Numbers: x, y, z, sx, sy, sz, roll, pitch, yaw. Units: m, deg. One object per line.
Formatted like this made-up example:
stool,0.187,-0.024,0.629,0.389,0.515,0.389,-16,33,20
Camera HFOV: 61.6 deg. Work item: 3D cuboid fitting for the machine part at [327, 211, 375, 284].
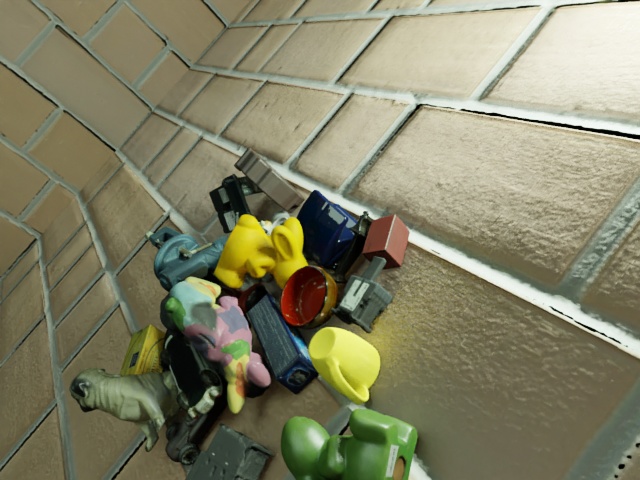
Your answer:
machine part,0.061,0.017,0.980,0.039,0.084,0.139,31,88,22

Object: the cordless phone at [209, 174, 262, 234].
cordless phone,-0.171,-0.094,1.327,0.089,0.146,0.184,-20,3,30

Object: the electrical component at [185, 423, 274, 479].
electrical component,-0.149,0.373,0.852,0.115,0.058,0.134,1,55,50

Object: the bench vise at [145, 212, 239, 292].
bench vise,-0.301,0.021,1.223,0.241,0.128,0.223,26,54,32

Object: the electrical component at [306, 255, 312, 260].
electrical component,-0.002,-0.003,1.106,0.063,0.021,0.094,-21,43,34

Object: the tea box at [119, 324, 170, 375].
tea box,-0.367,0.280,1.148,0.068,0.098,0.170,-29,39,27

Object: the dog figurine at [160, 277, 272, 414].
dog figurine,-0.170,0.184,0.926,0.108,0.191,0.219,-43,49,5

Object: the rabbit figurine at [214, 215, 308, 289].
rabbit figurine,-0.089,0.031,1.025,0.162,0.173,0.122,-60,-7,21

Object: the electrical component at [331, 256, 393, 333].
electrical component,0.078,0.088,0.901,0.075,0.047,0.119,11,63,52

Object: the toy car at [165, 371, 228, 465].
toy car,-0.213,0.313,0.988,0.202,0.053,0.089,-53,31,-7

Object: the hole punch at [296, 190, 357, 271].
hole punch,0.006,-0.020,1.031,0.116,0.092,0.142,-47,57,1

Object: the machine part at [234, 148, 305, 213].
machine part,-0.115,-0.134,1.237,0.056,0.179,0.180,-49,34,3

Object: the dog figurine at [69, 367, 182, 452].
dog figurine,-0.350,0.278,1.024,0.121,0.191,0.172,-60,-7,24

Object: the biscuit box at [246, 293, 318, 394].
biscuit box,-0.069,0.179,0.958,0.063,0.059,0.203,-43,33,4

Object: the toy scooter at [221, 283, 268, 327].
toy scooter,-0.190,0.150,1.108,0.184,0.075,0.135,-47,35,-5

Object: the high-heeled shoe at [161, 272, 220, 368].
high-heeled shoe,-0.313,0.169,1.222,0.145,0.086,0.249,-3,49,51

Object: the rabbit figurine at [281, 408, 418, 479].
rabbit figurine,0.025,0.291,0.697,0.170,0.121,0.159,3,79,32

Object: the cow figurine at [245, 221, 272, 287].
cow figurine,-0.146,0.012,1.175,0.068,0.098,0.167,-20,47,25

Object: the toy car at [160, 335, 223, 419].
toy car,-0.236,0.238,0.987,0.073,0.056,0.202,-45,44,2
